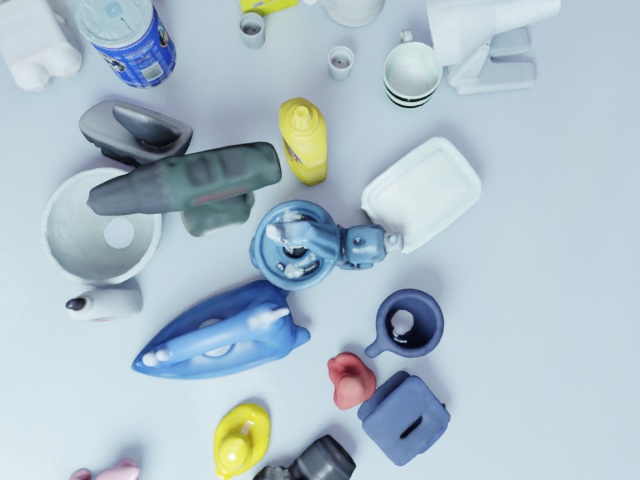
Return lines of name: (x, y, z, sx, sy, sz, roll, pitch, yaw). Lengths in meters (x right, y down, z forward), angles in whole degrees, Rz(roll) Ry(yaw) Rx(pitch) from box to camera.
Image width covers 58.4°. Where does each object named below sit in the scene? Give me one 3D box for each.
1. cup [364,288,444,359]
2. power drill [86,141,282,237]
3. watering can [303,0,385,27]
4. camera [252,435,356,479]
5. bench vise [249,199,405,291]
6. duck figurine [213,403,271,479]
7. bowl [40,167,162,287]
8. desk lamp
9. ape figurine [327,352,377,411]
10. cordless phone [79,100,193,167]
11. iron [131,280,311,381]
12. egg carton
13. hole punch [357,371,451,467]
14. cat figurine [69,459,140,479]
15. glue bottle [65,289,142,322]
cup: (0.108, 0.124, 0.794, 0.118, 0.095, 0.091, -37, 84, -5)
power drill: (-0.161, -0.061, 0.756, 0.229, 0.208, 0.075, -18, 83, -3)
watering can: (0.050, -0.390, 0.813, 0.101, 0.194, 0.173, 29, 83, 3)
camera: (-0.007, 0.341, 0.759, 0.137, 0.101, 0.143, -43, 85, -6)
bench vise: (0.003, -0.009, 0.747, 0.207, 0.219, 0.121, -20, 83, -3)
duck figurine: (-0.109, 0.275, 0.773, 0.077, 0.086, 0.105, 27, 83, 3)
bowl: (-0.299, -0.014, 0.815, 0.167, 0.074, 0.167, 0, 82, -1)
desk lamp: (0.227, -0.292, 0.793, 0.203, 0.213, 0.118, -7, 82, -2)
ape figurine: (0.042, 0.197, 0.784, 0.076, 0.092, 0.078, 22, 82, 2)
cordless phone: (-0.263, -0.161, 0.780, 0.147, 0.185, 0.094, 17, 82, 2)
iron: (-0.147, 0.133, 0.764, 0.258, 0.141, 0.118, -20, 83, -4)
egg carton: (-0.423, -0.300, 0.854, 0.107, 0.069, 0.150, -28, 84, -5)
hole punch: (0.118, 0.244, 0.779, 0.109, 0.091, 0.101, -42, 85, -6)
cat figurine: (-0.283, 0.333, 0.746, 0.128, 0.117, 0.067, -17, 83, -3)
glue bottle: (-0.294, 0.087, 0.751, 0.078, 0.173, 0.037, -14, 82, -3)
